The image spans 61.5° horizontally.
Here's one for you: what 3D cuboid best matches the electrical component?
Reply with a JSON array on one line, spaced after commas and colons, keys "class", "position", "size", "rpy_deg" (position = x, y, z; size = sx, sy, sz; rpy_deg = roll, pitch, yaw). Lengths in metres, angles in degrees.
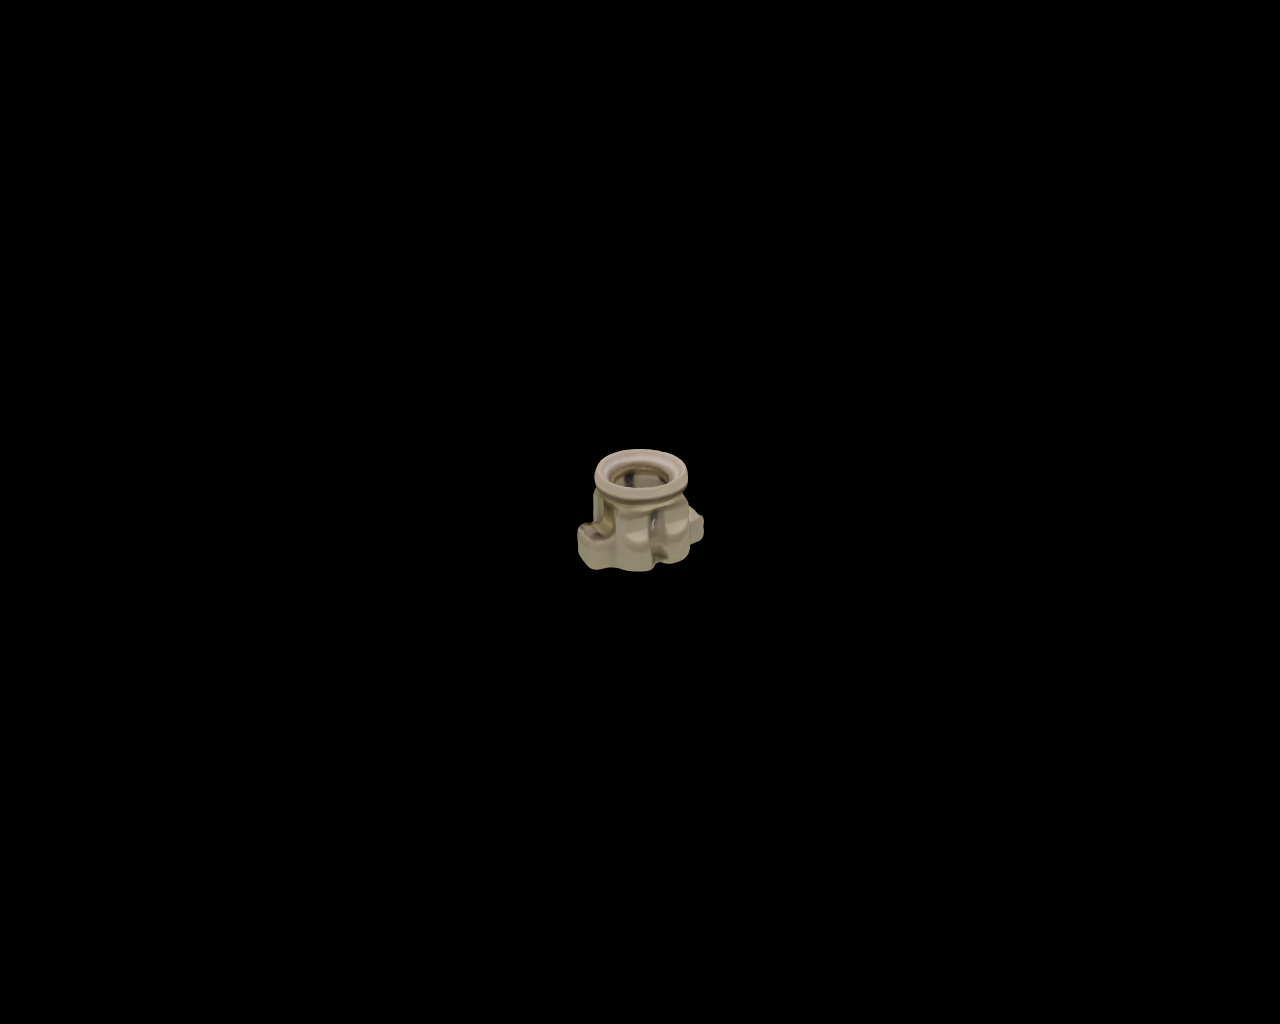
[{"class": "electrical component", "position": [0.001, -0.003, 0.650], "size": [0.078, 0.056, 0.058], "rpy_deg": [-13, 32, -22]}]
